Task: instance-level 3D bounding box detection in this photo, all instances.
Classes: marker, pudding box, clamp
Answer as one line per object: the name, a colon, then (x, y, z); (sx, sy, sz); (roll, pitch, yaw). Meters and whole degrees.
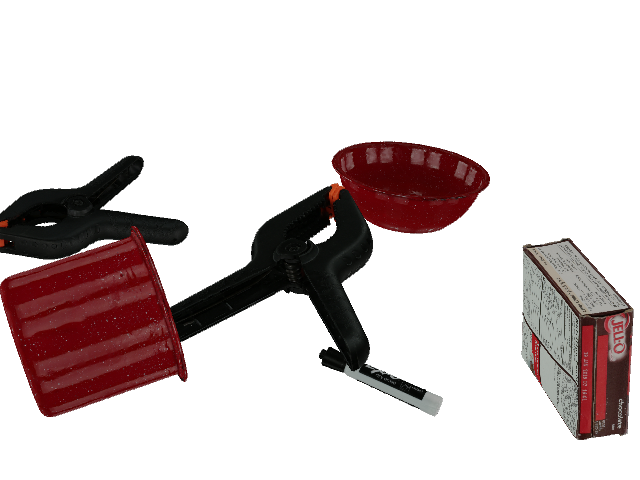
marker: (0.054, 0.128, 0.980); (0.121, 0.020, 0.020); (23, 7, 16)
pudding box: (0.165, 0.061, 0.695); (0.039, 0.090, 0.113); (-7, 24, -8)
clamp: (-0.216, -0.029, 0.968); (0.171, 0.039, 0.120); (-7, 38, -21)
clamp: (-0.027, 0.023, 0.793); (0.165, 0.036, 0.209); (0, 33, 16)

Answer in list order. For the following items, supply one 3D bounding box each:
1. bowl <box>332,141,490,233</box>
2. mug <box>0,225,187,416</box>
bowl: (0.090, -0.050, 1.093); (0.162, 0.055, 0.162); (5, 24, -2)
mug: (-0.131, 0.049, 0.608); (0.081, 0.093, 0.117); (-19, 2, -14)
